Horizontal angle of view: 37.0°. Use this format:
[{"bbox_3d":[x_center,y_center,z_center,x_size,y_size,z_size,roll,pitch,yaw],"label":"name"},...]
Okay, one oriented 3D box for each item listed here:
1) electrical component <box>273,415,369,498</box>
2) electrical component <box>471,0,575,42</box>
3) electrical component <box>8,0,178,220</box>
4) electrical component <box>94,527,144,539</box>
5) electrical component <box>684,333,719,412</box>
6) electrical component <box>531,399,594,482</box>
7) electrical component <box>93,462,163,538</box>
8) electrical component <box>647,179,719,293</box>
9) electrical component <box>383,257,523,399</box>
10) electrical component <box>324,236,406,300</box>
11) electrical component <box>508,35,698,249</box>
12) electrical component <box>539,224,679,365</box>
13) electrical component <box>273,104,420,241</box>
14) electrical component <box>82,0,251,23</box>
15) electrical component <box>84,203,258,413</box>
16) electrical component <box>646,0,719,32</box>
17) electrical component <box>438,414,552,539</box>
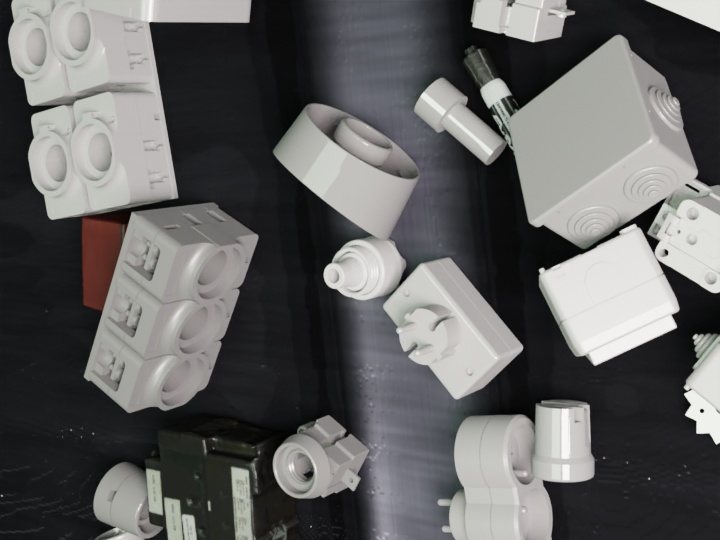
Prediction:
[{"bbox_3d":[-0.032,0.142,0.801,0.066,0.055,0.048,37,117,25],"label":"electrical component"},{"bbox_3d":[0.102,-0.174,0.661,0.066,0.048,0.055,23,118,31],"label":"electrical component"},{"bbox_3d":[-0.224,-0.142,0.890,0.105,0.060,0.186,-7,93,36],"label":"electrical component"},{"bbox_3d":[-0.205,0.263,0.956,0.044,0.044,0.065,-18,92,36],"label":"electrical component"},{"bbox_3d":[0.229,0.060,0.592,0.096,0.062,0.061,41,108,21],"label":"electrical component"},{"bbox_3d":[0.130,0.109,0.690,0.040,0.040,0.046,2,94,36],"label":"electrical component"},{"bbox_3d":[-0.194,0.200,0.930,0.047,0.055,0.055,17,107,29],"label":"electrical component"},{"bbox_3d":[0.201,-0.016,0.603,0.081,0.064,0.042,35,117,26],"label":"electrical component"},{"bbox_3d":[0.052,0.041,0.712,0.083,0.076,0.047,52,123,18],"label":"electrical component"},{"bbox_3d":[0.000,0.000,0.751,0.043,0.062,0.043,7,102,35],"label":"electrical component"},{"bbox_3d":[0.140,-0.072,0.625,0.100,0.048,0.099,-37,41,34],"label":"electrical component"},{"bbox_3d":[0.146,0.018,0.635,0.062,0.096,0.061,-26,82,6],"label":"electrical component"},{"bbox_3d":[-0.010,-0.066,0.729,0.099,0.099,0.064,42,113,23],"label":"electrical component"},{"bbox_3d":[-0.138,-0.215,0.784,0.078,0.113,0.057,19,111,32],"label":"electrical component"},{"bbox_3d":[-0.146,0.030,0.844,0.062,0.089,0.150,34,116,27],"label":"electrical component"},{"bbox_3d":[0.211,-0.154,0.565,0.113,0.078,0.057,33,118,27],"label":"electrical component"},{"bbox_3d":[0.085,0.166,0.723,0.074,0.052,0.138,-7,94,36],"label":"electrical component"}]
